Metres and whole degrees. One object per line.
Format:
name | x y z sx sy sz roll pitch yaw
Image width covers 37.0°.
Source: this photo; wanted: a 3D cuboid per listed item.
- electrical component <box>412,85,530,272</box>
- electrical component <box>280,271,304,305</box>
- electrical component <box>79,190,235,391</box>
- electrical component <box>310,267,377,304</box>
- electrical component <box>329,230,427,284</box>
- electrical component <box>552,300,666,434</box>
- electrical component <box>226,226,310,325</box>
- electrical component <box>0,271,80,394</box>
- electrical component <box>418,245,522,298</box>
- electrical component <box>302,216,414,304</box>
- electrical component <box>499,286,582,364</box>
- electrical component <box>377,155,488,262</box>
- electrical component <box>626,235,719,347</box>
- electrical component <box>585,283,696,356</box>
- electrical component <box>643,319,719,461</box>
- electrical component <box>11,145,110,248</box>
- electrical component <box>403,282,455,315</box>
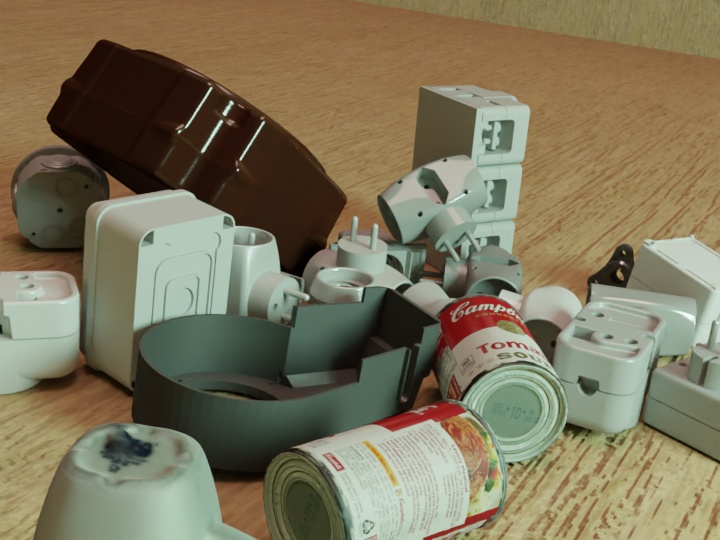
electrical component | 0.094 -0.078 0.933 0.062 0.150 0.089 -7 24 -28
electrical component | -0.068 0.016 0.794 0.046 0.040 0.040 15 21 10
electrical component | -0.130 0.011 0.682 0.057 0.113 0.078 25 27 36
electrical component | -0.012 0.031 0.744 0.048 0.055 0.066 -1 21 -17
electrical component | 0.009 -0.005 0.871 0.081 0.042 0.064 0 20 -18
electrical component | 0.159 0.064 0.696 0.054 0.059 0.095 15 22 23
electrical component | -0.068 0.017 0.735 0.079 0.077 0.044 17 22 28
electrical component | -0.223 0.038 0.660 0.095 0.059 0.053 -1 21 -20
electrical component | 0.085 0.010 0.846 0.079 0.043 0.077 7 20 2
electrical component | 0.000 0.000 0.795 0.077 0.079 0.044 22 29 33
electrical component | 0.116 0.037 0.771 0.079 0.043 0.077 17 20 13
electrical component | 0.065 -0.042 0.843 0.077 0.043 0.079 -26 66 -10
electrical component | 0.267 0.022 0.852 0.062 0.061 0.096 -6 32 -33
electrical component | 0.205 0.043 0.790 0.077 0.044 0.079 8 20 7
electrical component | 0.224 0.070 0.675 0.047 0.076 0.066 -11 26 -39
electrical component | -0.248 -0.059 0.890 0.080 0.080 0.051 1 26 -15
electrical component | 0.057 0.038 0.760 0.045 0.045 0.055 -6 24 -30
